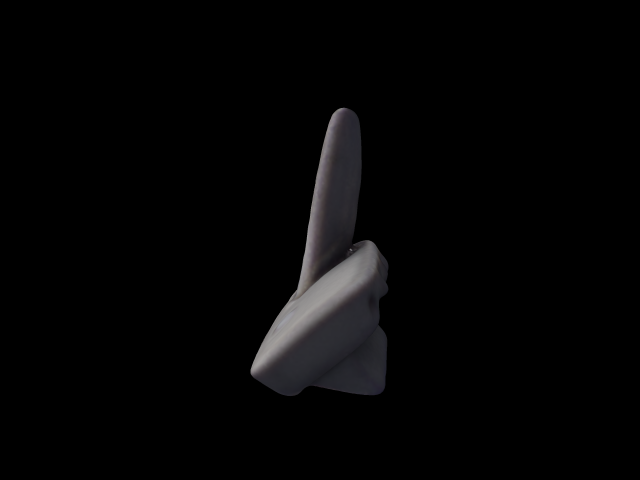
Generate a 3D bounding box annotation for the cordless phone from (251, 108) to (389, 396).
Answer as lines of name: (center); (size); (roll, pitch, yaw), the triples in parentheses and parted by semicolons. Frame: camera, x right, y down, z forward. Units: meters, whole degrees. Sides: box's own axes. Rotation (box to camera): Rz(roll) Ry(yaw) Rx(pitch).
cordless phone: (0.004, 0.001, 0.400); (0.094, 0.185, 0.147); (0, 11, 3)
